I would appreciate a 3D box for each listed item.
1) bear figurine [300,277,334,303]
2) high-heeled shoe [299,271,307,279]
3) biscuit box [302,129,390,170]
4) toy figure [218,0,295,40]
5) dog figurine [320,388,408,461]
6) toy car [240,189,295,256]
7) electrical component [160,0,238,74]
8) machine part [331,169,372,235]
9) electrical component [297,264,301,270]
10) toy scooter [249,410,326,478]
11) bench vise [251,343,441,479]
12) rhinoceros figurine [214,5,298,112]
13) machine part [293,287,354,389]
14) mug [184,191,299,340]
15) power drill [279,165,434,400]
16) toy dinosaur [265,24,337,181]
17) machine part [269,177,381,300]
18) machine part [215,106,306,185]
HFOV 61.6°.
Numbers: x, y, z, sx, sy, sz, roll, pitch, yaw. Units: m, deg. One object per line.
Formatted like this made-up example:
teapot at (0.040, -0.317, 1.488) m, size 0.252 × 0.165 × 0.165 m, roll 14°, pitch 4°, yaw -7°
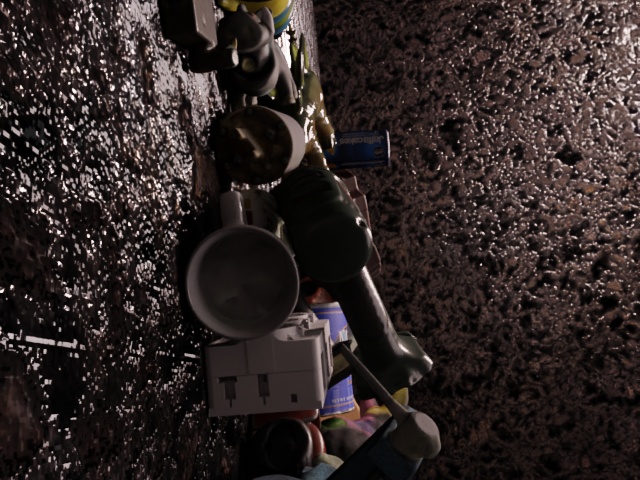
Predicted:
bear figurine at (0.008, 0.158, 0.887) m, size 0.120 × 0.132 × 0.195 m, roll -45°, pitch 135°, yaw -39°
high-heeled shoe at (-0.008, 0.093, 0.988) m, size 0.145 × 0.086 × 0.248 m, roll -88°, pitch 175°, yaw -49°
biscuit box at (0.029, -0.166, 1.008) m, size 0.063 × 0.203 × 0.059 m, roll 50°, pitch 37°, yaw -81°
toy figure at (-0.068, -0.294, 0.626) m, size 0.180 × 0.089 × 0.082 m, roll 27°, pitch 50°, yaw -82°
dog figurine at (0.060, 0.275, 0.757) m, size 0.191 × 0.108 × 0.219 m, roll 53°, pitch 31°, yaw -17°
toy car at (-0.059, 0.004, 0.581) m, size 0.201 × 0.056 × 0.073 m, roll 68°, pitch 17°, yaw -75°
electrical component at (-0.093, -0.186, 0.424) m, size 0.078 × 0.045 × 0.102 m, roll -61°, pitch 145°, yaw -85°
machine part at (0.021, -0.049, 1.097) m, size 0.202 × 0.087 × 0.200 m, roll -135°, pitch -151°, yaw -57°
electrical component at (-0.040, -0.016, 0.870) m, size 0.134 × 0.058 × 0.114 m, roll -90°, pitch 172°, yaw -56°
toy scooter at (-0.032, 0.209, 0.577) m, size 0.184 × 0.075 × 0.135 m, roll -98°, pitch 180°, yaw -52°
bench vise at (0.008, 0.190, 0.365) m, size 0.240 × 0.129 × 0.223 m, roll -57°, pitch 159°, yaw 23°
rhinoceros figurine at (-0.069, -0.200, 0.592) m, size 0.190 × 0.073 × 0.112 m, roll -79°, pitch 164°, yaw -79°
machine part at (-0.014, 0.118, 0.653) m, size 0.139 × 0.084 × 0.039 m, roll 56°, pitch -8°, yaw 0°
mug at (-0.063, 0.018, 0.428) m, size 0.107 × 0.081 × 0.109 m, roll 173°, pitch -99°, yaw -85°
power drill at (0.027, 0.028, 0.506) m, size 0.232 × 0.086 × 0.207 m, roll -111°, pitch -178°, yaw -79°
toy dinosaur at (-0.038, -0.233, 0.890) m, size 0.472 × 0.105 × 0.198 m, roll -98°, pitch 176°, yaw -54°
machine part at (-0.001, -0.002, 0.673) m, size 0.179 × 0.056 × 0.179 m, roll 48°, pitch -17°, yaw 19°
machine part at (-0.058, -0.103, 0.587) m, size 0.243 × 0.079 × 0.079 m, roll -76°, pitch 160°, yaw -80°
